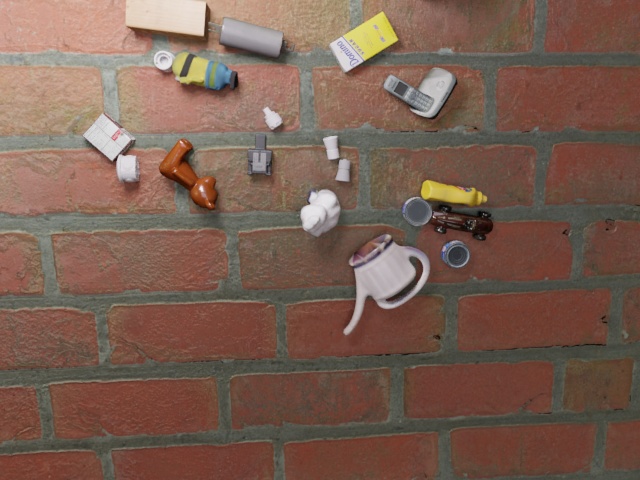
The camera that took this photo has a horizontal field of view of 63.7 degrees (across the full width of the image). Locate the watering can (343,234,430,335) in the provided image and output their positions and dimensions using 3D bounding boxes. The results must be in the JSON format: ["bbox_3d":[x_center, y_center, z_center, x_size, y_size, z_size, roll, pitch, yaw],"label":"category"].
[{"bbox_3d":[0.168,0.126,1.571,0.347,0.105,0.223,-36,100,2],"label":"watering can"}]

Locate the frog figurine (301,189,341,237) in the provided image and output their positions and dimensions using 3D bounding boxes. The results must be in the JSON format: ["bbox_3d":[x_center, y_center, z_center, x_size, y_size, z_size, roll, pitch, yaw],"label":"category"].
[{"bbox_3d":[0.005,-0.075,1.494,0.122,0.161,0.136,27,99,-10],"label":"frog figurine"}]
